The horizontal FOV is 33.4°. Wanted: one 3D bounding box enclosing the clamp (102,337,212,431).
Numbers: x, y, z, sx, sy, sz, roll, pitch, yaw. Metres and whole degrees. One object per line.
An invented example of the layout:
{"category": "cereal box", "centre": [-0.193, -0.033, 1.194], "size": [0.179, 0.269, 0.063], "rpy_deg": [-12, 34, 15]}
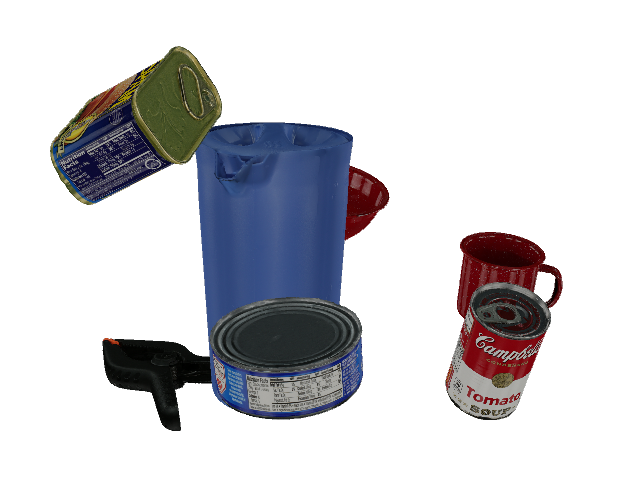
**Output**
{"category": "clamp", "centre": [-0.158, 0.138, 1.086], "size": [0.210, 0.036, 0.164], "rpy_deg": [9, 17, 33]}

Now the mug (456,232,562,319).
{"category": "mug", "centre": [0.207, 0.048, 1.178], "size": [0.117, 0.081, 0.093], "rpy_deg": [7, 25, 4]}

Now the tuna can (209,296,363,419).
{"category": "tuna can", "centre": [-0.018, 0.065, 0.603], "size": [0.086, 0.034, 0.086], "rpy_deg": [-3, 23, 1]}

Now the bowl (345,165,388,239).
{"category": "bowl", "centre": [-0.004, -0.040, 1.243], "size": [0.162, 0.055, 0.162], "rpy_deg": [7, 26, -4]}

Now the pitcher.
{"category": "pitcher", "centre": [-0.036, 0.019, 0.930], "size": [0.149, 0.243, 0.145], "rpy_deg": [-5, 18, -21]}

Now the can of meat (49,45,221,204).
{"category": "can of meat", "centre": [-0.126, -0.077, 0.724], "size": [0.084, 0.057, 0.102], "rpy_deg": [-23, 24, 27]}

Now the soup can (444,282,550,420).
{"category": "soup can", "centre": [0.149, 0.095, 0.912], "size": [0.068, 0.102, 0.068], "rpy_deg": [7, 38, -5]}
